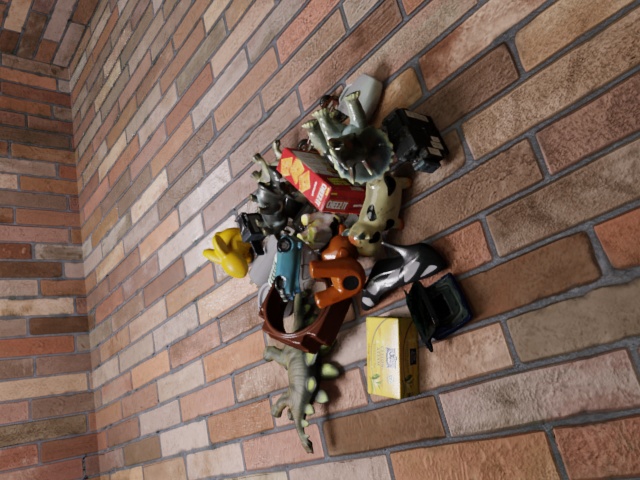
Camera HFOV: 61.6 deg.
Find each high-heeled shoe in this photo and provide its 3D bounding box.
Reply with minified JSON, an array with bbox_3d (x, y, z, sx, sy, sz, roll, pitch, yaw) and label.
[{"bbox_3d":[0.179,0.094,1.187,0.145,0.086,0.248,23,135,10],"label":"high-heeled shoe"}]

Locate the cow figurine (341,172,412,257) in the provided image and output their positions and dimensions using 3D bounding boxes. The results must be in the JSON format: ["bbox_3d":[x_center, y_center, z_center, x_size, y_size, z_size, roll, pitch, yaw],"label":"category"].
[{"bbox_3d":[0.124,-0.056,1.193,0.086,0.127,0.194,21,100,52],"label":"cow figurine"}]

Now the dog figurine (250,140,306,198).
[{"bbox_3d":[-0.088,-0.158,1.487,0.191,0.121,0.172,43,165,18],"label":"dog figurine"}]

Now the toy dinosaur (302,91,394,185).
[{"bbox_3d":[0.056,-0.206,1.207,0.405,0.131,0.192,-159,45,-84],"label":"toy dinosaur"}]

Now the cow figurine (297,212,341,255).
[{"bbox_3d":[-0.004,-0.005,1.374,0.068,0.098,0.167,60,153,29],"label":"cow figurine"}]

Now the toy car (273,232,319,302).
[{"bbox_3d":[-0.052,0.064,1.275,0.109,0.103,0.161,79,-167,-66],"label":"toy car"}]

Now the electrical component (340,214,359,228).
[{"bbox_3d":[0.082,-0.039,1.320,0.063,0.021,0.094,-58,48,30],"label":"electrical component"}]

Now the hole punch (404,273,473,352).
[{"bbox_3d":[0.237,0.138,1.090,0.115,0.092,0.142,103,147,-60],"label":"hole punch"}]

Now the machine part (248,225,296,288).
[{"bbox_3d":[-0.134,0.052,1.526,0.243,0.079,0.079,-54,50,30],"label":"machine part"}]

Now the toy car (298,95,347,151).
[{"bbox_3d":[0.000,-0.286,1.415,0.089,0.053,0.202,53,124,34],"label":"toy car"}]

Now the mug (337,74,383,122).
[{"bbox_3d":[0.097,-0.344,1.290,0.107,0.080,0.110,-58,41,15],"label":"mug"}]

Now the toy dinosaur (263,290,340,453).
[{"bbox_3d":[-0.046,0.301,1.390,0.199,0.105,0.471,-28,61,37],"label":"toy dinosaur"}]

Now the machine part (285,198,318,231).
[{"bbox_3d":[-0.066,-0.077,1.473,0.139,0.039,0.084,36,96,48],"label":"machine part"}]

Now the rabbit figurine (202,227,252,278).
[{"bbox_3d":[-0.255,0.037,1.586,0.122,0.162,0.173,-48,34,27],"label":"rabbit figurine"}]

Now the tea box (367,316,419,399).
[{"bbox_3d":[0.158,0.252,1.174,0.098,0.068,0.169,-9,79,49],"label":"tea box"}]

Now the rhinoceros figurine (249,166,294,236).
[{"bbox_3d":[-0.119,-0.100,1.393,0.073,0.112,0.190,-129,30,-50],"label":"rhinoceros figurine"}]

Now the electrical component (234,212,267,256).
[{"bbox_3d":[-0.179,-0.018,1.475,0.048,0.075,0.119,-43,62,40],"label":"electrical component"}]

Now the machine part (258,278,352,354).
[{"bbox_3d":[-0.040,0.163,1.325,0.201,0.087,0.201,13,68,38],"label":"machine part"}]

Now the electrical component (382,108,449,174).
[{"bbox_3d":[0.203,-0.203,1.120,0.058,0.115,0.134,-44,54,41],"label":"electrical component"}]

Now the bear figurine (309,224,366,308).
[{"bbox_3d":[0.035,0.051,1.234,0.196,0.132,0.120,-110,9,-61],"label":"bear figurine"}]
